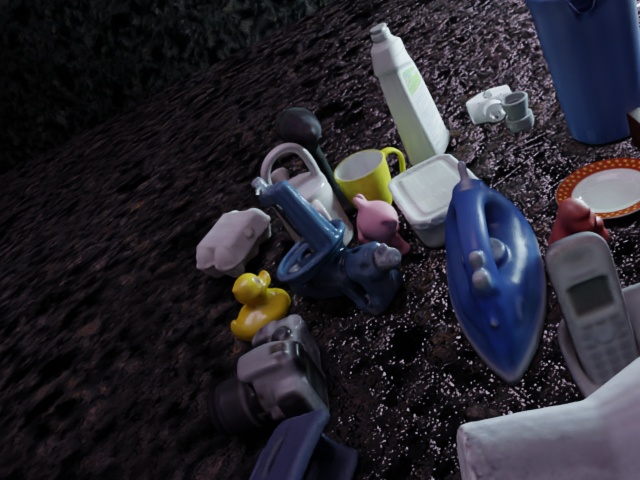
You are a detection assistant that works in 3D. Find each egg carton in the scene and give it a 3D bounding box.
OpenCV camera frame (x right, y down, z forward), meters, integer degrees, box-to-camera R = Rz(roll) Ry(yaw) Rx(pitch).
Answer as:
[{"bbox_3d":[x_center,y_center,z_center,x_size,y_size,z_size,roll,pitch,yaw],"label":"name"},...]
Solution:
[{"bbox_3d":[-0.157,0.004,1.055,0.107,0.070,0.150,-5,39,36],"label":"egg carton"}]

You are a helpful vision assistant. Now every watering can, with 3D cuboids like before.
[{"bbox_3d":[-0.034,-0.070,0.935,0.172,0.194,0.101,9,48,47],"label":"watering can"}]

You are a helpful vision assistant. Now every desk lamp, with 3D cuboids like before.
[{"bbox_3d":[0.186,0.175,0.371,0.203,0.214,0.118,-23,32,13],"label":"desk lamp"}]

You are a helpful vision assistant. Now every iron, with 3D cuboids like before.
[{"bbox_3d":[0.191,0.022,0.661,0.118,0.142,0.258,-18,33,20],"label":"iron"}]

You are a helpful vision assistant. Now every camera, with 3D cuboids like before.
[{"bbox_3d":[-0.071,0.171,0.707,0.136,0.101,0.143,-25,31,9],"label":"camera"}]

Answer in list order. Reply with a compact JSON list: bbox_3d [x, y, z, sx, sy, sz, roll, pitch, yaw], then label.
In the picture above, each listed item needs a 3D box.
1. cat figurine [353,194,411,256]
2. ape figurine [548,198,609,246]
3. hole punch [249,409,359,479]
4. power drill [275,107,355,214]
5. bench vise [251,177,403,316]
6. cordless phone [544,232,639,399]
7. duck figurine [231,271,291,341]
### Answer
[{"bbox_3d":[0.082,-0.027,0.849,0.067,0.118,0.127,-28,31,3],"label":"cat figurine"},{"bbox_3d":[0.298,-0.008,0.662,0.078,0.092,0.076,-39,32,-14],"label":"ape figurine"},{"bbox_3d":[-0.030,0.235,0.588,0.100,0.091,0.109,-6,38,34],"label":"hole punch"},{"bbox_3d":[-0.007,-0.142,1.005,0.075,0.209,0.229,-33,31,-4],"label":"power drill"},{"bbox_3d":[0.010,-0.005,0.778,0.206,0.220,0.121,-12,35,28],"label":"bench vise"},{"bbox_3d":[0.275,0.059,0.493,0.147,0.185,0.094,-26,31,8],"label":"cordless phone"},{"bbox_3d":[-0.102,0.093,0.862,0.077,0.086,0.105,10,49,48],"label":"duck figurine"}]
